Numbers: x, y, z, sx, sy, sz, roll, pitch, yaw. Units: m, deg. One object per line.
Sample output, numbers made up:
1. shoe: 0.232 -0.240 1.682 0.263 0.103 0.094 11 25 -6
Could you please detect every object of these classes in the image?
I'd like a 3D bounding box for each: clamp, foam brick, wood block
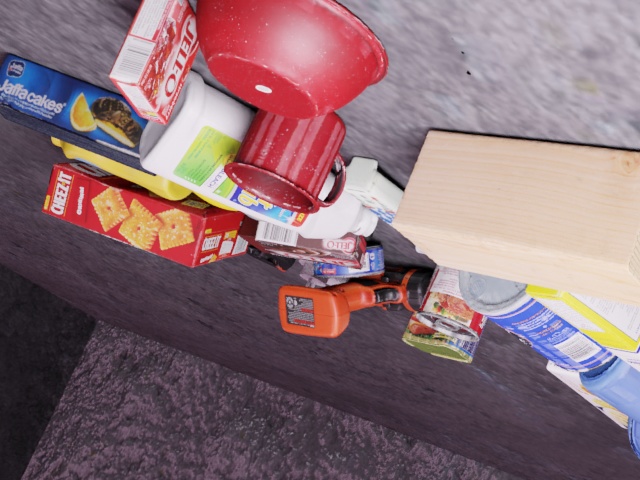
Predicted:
1. clamp: -0.090 0.002 1.461 0.120 0.039 0.171 21 167 19
2. foam brick: -0.052 -0.014 1.307 0.078 0.053 0.051 9 159 49
3. wood block: 0.173 -0.018 0.829 0.206 0.091 0.090 11 163 41

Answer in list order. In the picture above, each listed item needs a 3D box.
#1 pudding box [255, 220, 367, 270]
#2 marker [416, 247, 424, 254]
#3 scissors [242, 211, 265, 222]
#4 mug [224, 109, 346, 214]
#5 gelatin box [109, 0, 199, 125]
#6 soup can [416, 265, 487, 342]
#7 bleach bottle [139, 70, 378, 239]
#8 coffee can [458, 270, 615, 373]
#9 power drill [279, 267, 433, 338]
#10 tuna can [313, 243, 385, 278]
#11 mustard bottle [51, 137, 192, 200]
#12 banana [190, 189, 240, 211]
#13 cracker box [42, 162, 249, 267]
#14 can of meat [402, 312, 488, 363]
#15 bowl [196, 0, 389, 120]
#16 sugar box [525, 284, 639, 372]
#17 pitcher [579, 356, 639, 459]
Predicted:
1. pudding box: -0.008 0.001 1.184 0.113 0.039 0.090 12 170 10
2. marker: 0.159 0.018 1.144 0.121 0.020 0.020 15 164 32
3. scissors: -0.081 -0.094 1.065 0.096 0.016 0.201 -25 130 11
4. mug: -0.019 -0.074 0.958 0.117 0.081 0.093 33 164 -33
5. gelatin box: -0.126 -0.147 0.845 0.030 0.089 0.073 17 166 15
6. soup can: 0.147 0.044 1.083 0.068 0.102 0.068 22 167 5
7. bleach bottle: -0.045 -0.067 1.043 0.250 0.068 0.103 24 124 -28
8. coffee can: 0.212 0.050 0.997 0.140 0.103 0.103 33 164 -34
9. power drill: 0.060 0.071 1.258 0.187 0.057 0.185 -9 -174 -42
10. tuna can: 0.034 0.024 1.267 0.086 0.034 0.086 -4 -176 0
11. mustard bottle: -0.241 -0.105 1.255 0.192 0.058 0.096 22 -169 13
12. banana: -0.127 -0.090 1.103 0.070 0.037 0.197 -18 135 20
13. cracker box: -0.207 -0.039 1.329 0.214 0.072 0.164 20 -168 16
14. can of meat: 0.158 0.099 1.316 0.057 0.084 0.102 33 164 -35
15. bowl: -0.032 -0.137 0.801 0.162 0.055 0.162 23 167 5
16. sugar box: 0.258 0.044 0.915 0.176 0.093 0.048 34 165 -35
17. pitcher: 0.381 0.164 1.074 0.242 0.149 0.145 29 168 -9
